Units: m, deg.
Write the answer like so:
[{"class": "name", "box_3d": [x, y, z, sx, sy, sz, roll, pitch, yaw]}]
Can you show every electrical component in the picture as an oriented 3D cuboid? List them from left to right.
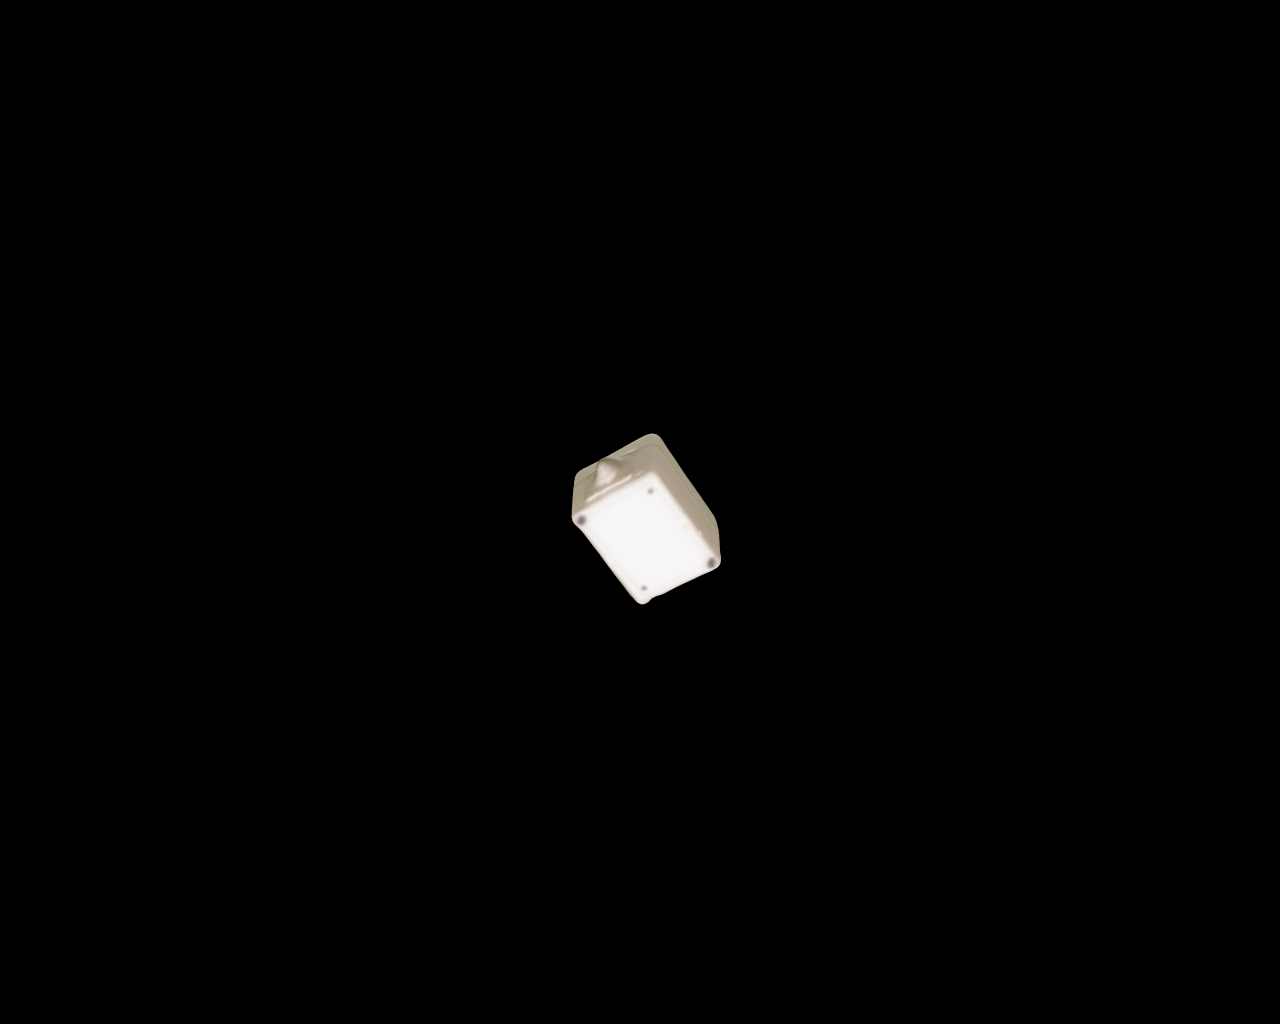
[{"class": "electrical component", "box_3d": [0.001, -0.003, 0.650, 0.061, 0.096, 0.061, -28, 28, 16]}]
